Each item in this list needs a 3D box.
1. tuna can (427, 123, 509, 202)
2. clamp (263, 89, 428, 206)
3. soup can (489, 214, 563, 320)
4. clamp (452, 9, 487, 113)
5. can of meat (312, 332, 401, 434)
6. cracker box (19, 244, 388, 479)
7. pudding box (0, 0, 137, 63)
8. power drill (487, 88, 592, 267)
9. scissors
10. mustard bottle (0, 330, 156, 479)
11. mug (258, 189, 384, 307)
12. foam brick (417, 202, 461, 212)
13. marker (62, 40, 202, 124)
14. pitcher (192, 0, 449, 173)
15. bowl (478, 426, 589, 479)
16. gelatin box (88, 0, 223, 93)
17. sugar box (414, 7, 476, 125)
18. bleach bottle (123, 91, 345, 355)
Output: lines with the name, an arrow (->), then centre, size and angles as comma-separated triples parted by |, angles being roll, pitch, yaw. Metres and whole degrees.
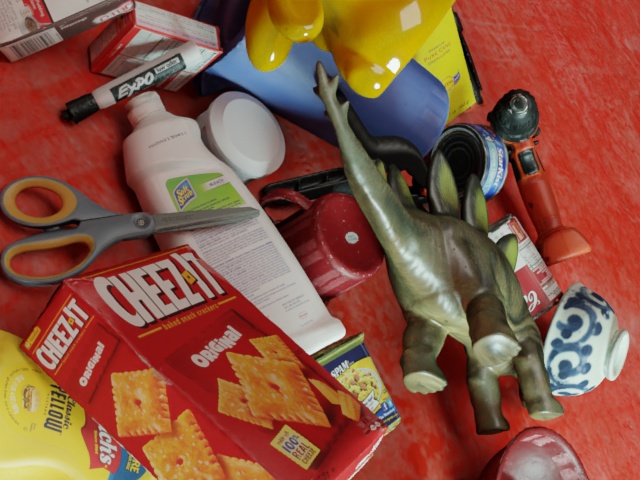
tuna can -> 0.153, -0.080, 1.118 | 0.033, 0.086, 0.086 | 1, 67, -41
clamp -> 0.041, -0.075, 0.978 | 0.171, 0.120, 0.039 | 6, 37, -31
soup can -> 0.198, 0.032, 1.110 | 0.068, 0.069, 0.102 | -32, 91, -47
clamp -> 0.136, -0.247, 1.202 | 0.210, 0.036, 0.164 | 71, 18, 5
can of meat -> 0.012, 0.135, 0.887 | 0.101, 0.058, 0.084 | -25, 87, -47
cracker box -> -0.070, 0.102, 0.734 | 0.214, 0.072, 0.164 | 41, 21, 12
pudding box -> -0.213, -0.204, 0.835 | 0.113, 0.039, 0.090 | -24, 82, -4
power drill -> 0.234, -0.066, 1.151 | 0.184, 0.057, 0.188 | 26, 46, -80
scissors -> -0.152, -0.025, 0.809 | 0.201, 0.016, 0.096 | -23, 73, -28
mustard bottle -> -0.160, 0.133, 0.725 | 0.191, 0.058, 0.096 | 27, 45, -31
mug -> -0.006, 0.001, 0.926 | 0.117, 0.082, 0.093 | 48, 44, -12
foam brick -> 0.115, -0.015, 1.071 | 0.078, 0.053, 0.051 | 46, 44, -12
marker -> -0.152, -0.127, 0.861 | 0.121, 0.020, 0.020 | -28, 87, -9
pitcher -> 0.011, -0.170, 0.998 | 0.242, 0.149, 0.145 | 29, 49, -33
bowl -> 0.186, 0.253, 0.972 | 0.161, 0.055, 0.162 | 16, 67, -42
gelatin box -> -0.139, -0.162, 0.901 | 0.089, 0.073, 0.030 | 9, 61, -39
sugar box -> 0.104, -0.206, 1.115 | 0.093, 0.048, 0.176 | -39, 123, -37
bleach bottle -> -0.082, -0.009, 0.870 | 0.102, 0.068, 0.251 | -25, 83, -33
